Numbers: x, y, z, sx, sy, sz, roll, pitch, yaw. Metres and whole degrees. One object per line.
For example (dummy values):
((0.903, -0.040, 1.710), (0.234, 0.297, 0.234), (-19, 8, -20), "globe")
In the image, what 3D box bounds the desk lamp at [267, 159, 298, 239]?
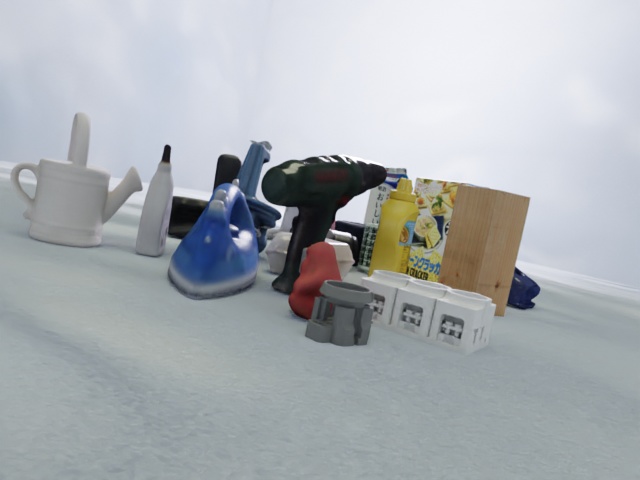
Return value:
((-0.057, -0.099, 1.509), (0.117, 0.213, 0.204), (14, 6, 27), "desk lamp")

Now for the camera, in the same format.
((0.010, 0.004, 1.139), (0.137, 0.101, 0.143), (10, 5, -14), "camera")

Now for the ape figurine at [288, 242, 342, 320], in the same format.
((-0.003, 0.047, 0.671), (0.075, 0.092, 0.078), (15, 6, 36), "ape figurine")

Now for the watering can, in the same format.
((-0.360, -0.093, 0.860), (0.100, 0.194, 0.173), (15, 7, 41), "watering can")

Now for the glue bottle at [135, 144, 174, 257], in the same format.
((-0.250, -0.063, 0.893), (0.037, 0.173, 0.078), (11, 5, -6), "glue bottle")

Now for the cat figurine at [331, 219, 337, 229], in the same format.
((0.000, -0.026, 1.358), (0.067, 0.118, 0.127), (10, 5, -16), "cat figurine")

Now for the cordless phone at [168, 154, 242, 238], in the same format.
((-0.234, -0.090, 1.166), (0.148, 0.185, 0.094), (10, 5, -9), "cordless phone")

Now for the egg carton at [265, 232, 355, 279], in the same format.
((-0.016, 0.029, 0.972), (0.107, 0.069, 0.151), (15, 6, 35), "egg carton")

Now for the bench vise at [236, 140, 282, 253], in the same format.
((-0.124, -0.073, 1.015), (0.121, 0.220, 0.207), (11, 5, -3), "bench vise")

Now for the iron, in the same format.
((-0.134, -0.013, 0.769), (0.118, 0.141, 0.258), (11, 5, -5), "iron")

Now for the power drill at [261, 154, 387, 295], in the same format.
((0.005, -0.025, 0.824), (0.075, 0.208, 0.230), (15, 6, 40), "power drill")

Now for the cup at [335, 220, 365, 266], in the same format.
((0.078, 0.009, 1.271), (0.091, 0.095, 0.118), (15, 6, 35), "cup")

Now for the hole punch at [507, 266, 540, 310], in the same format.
((0.385, 0.083, 1.142), (0.100, 0.091, 0.109), (14, 6, 33), "hole punch")
